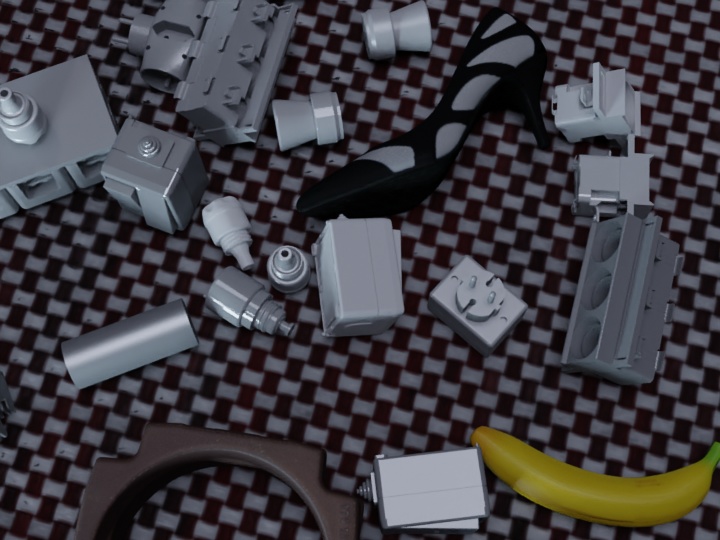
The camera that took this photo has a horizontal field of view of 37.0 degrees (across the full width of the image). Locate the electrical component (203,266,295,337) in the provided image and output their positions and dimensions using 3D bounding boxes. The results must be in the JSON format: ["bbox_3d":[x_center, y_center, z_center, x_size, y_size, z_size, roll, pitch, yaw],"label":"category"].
[{"bbox_3d":[-0.088,0.029,0.869,0.078,0.040,0.040,30,75,10],"label":"electrical component"}]

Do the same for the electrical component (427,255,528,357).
[{"bbox_3d":[0.094,0.024,0.850,0.066,0.076,0.047,41,77,12],"label":"electrical component"}]

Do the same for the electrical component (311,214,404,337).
[{"bbox_3d":[0.000,0.000,0.862,0.061,0.061,0.096,-2,71,-16],"label":"electrical component"}]

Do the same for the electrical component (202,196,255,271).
[{"bbox_3d":[-0.105,-0.028,0.891,0.035,0.035,0.061,-25,76,-8],"label":"electrical component"}]

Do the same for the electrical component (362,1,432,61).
[{"bbox_3d":[0.032,-0.209,0.943,0.055,0.045,0.045,-10,72,-3],"label":"electrical component"}]

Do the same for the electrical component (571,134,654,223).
[{"bbox_3d":[0.210,-0.069,0.897,0.064,0.042,0.081,4,71,4],"label":"electrical component"}]

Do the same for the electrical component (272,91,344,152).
[{"bbox_3d":[-0.044,-0.127,0.917,0.055,0.045,0.045,-10,72,-3],"label":"electrical component"}]

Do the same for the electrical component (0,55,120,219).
[{"bbox_3d":[-0.279,-0.105,0.902,0.150,0.061,0.089,-21,73,-6],"label":"electrical component"}]

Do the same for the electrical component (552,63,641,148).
[{"bbox_3d":[0.198,-0.135,0.903,0.064,0.081,0.042,-7,69,29],"label":"electrical component"}]

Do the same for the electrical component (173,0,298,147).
[{"bbox_3d":[-0.107,-0.175,0.916,0.079,0.063,0.121,-1,66,43],"label":"electrical component"}]

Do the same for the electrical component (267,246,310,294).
[{"bbox_3d":[-0.058,-0.004,0.868,0.035,0.061,0.035,0,73,0],"label":"electrical component"}]

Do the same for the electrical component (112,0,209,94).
[{"bbox_3d":[-0.177,-0.202,0.943,0.079,0.043,0.077,14,73,5],"label":"electrical component"}]

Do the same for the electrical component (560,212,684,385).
[{"bbox_3d":[0.209,0.025,0.852,0.063,0.079,0.121,23,71,-22],"label":"electrical component"}]

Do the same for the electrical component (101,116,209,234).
[{"bbox_3d":[-0.168,-0.076,0.874,0.062,0.096,0.061,21,73,7],"label":"electrical component"}]

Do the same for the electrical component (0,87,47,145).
[{"bbox_3d":[-0.269,-0.124,0.842,0.035,0.061,0.035,0,72,0],"label":"electrical component"}]

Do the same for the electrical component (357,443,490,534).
[{"bbox_3d":[0.046,0.170,0.810,0.096,0.061,0.061,-6,72,-2],"label":"electrical component"}]
